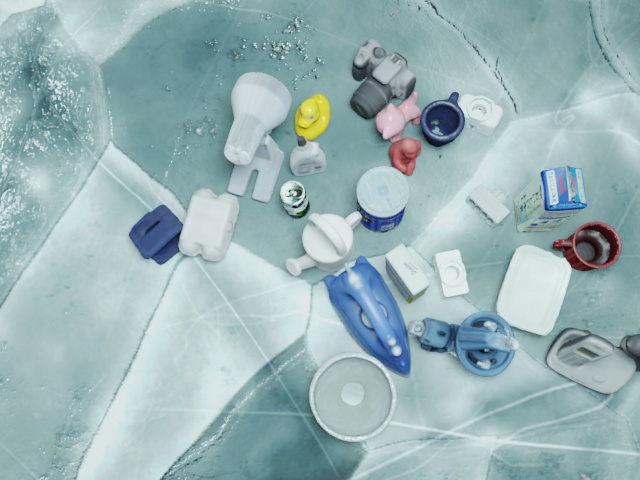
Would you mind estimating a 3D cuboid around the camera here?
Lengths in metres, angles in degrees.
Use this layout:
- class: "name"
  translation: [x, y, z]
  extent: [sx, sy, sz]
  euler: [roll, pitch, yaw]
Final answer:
- class: "camera"
  translation: [0.117, -0.344, 1.239]
  extent: [0.143, 0.101, 0.137]
  euler: [41, 83, 11]

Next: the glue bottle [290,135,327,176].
- class: "glue bottle"
  translation: [-0.029, -0.177, 1.176]
  extent: [0.078, 0.173, 0.037]
  euler: [-9, 77, 2]

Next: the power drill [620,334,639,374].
- class: "power drill"
  translation: [0.633, 0.208, 1.036]
  extent: [0.229, 0.208, 0.076]
  euler: [6, 78, 5]

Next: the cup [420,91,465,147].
- class: "cup"
  translation: [0.259, -0.249, 1.213]
  extent: [0.091, 0.095, 0.118]
  euler: [24, 81, 8]

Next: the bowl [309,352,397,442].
- class: "bowl"
  translation: [0.065, 0.304, 1.120]
  extent: [0.167, 0.075, 0.167]
  euler: [-1, 78, 4]

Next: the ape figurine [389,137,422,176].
- class: "ape figurine"
  translation: [0.183, -0.186, 1.206]
  extent: [0.078, 0.092, 0.076]
  euler: [-36, 78, -4]

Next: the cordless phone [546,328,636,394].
- class: "cordless phone"
  translation: [0.514, 0.220, 1.053]
  extent: [0.147, 0.185, 0.094]
  euler: [24, 81, 8]

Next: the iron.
- class: "iron"
  translation: [0.110, 0.154, 1.114]
  extent: [0.118, 0.141, 0.258]
  euler: [-31, 78, -3]

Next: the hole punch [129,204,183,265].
- class: "hole punch"
  translation: [-0.343, -0.014, 1.204]
  extent: [0.109, 0.091, 0.101]
  euler: [-43, 79, -5]

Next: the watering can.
- class: "watering can"
  translation: [0.012, 0.006, 1.124]
  extent: [0.101, 0.194, 0.173]
  euler: [26, 81, 9]

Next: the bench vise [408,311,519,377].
- class: "bench vise"
  translation: [0.272, 0.194, 1.055]
  extent: [0.207, 0.220, 0.121]
  euler: [-5, 78, 3]

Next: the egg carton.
- class: "egg carton"
  translation: [-0.233, -0.032, 1.211]
  extent: [0.107, 0.069, 0.150]
  euler: [12, 79, 6]

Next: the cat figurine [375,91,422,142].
- class: "cat figurine"
  translation: [0.163, -0.262, 1.210]
  extent: [0.128, 0.118, 0.067]
  euler: [-45, 79, -6]

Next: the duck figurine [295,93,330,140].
- class: "duck figurine"
  translation: [-0.018, -0.277, 1.241]
  extent: [0.077, 0.086, 0.105]
  euler: [25, 81, 9]

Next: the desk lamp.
- class: "desk lamp"
  translation: [-0.131, -0.205, 1.168]
  extent: [0.118, 0.213, 0.203]
  euler: [14, 79, 7]
